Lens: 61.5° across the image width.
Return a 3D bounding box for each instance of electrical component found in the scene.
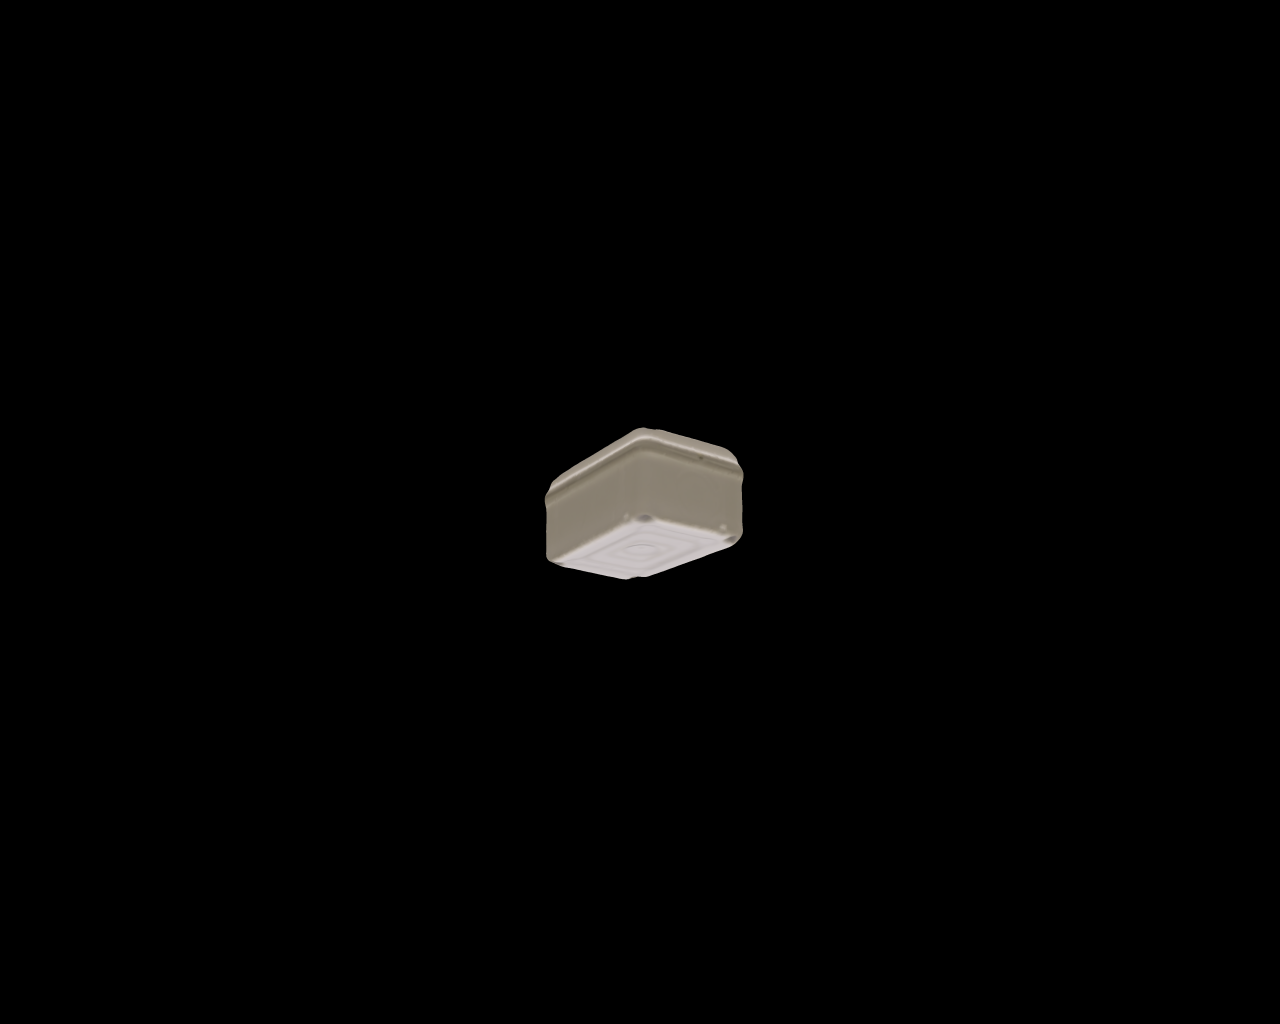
[{"bbox_3d":[0.001,-0.003,0.650,0.078,0.057,0.113,14,-24,-33],"label":"electrical component"}]
